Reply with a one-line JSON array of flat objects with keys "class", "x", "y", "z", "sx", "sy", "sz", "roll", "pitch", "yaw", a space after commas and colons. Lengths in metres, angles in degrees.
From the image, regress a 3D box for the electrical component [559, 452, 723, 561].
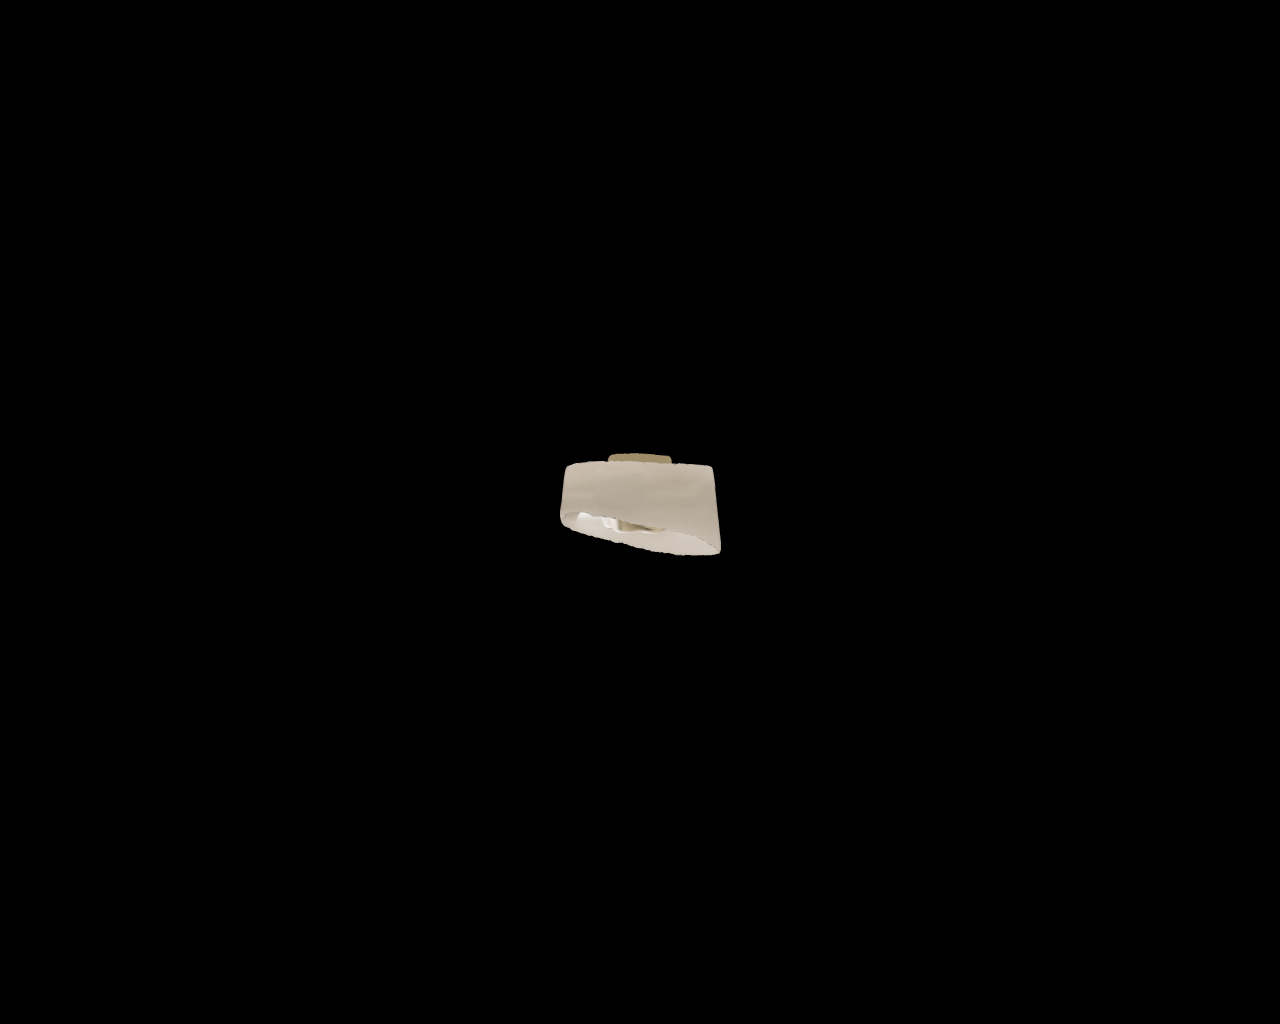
[{"class": "electrical component", "x": 0.001, "y": -0.003, "z": 0.650, "sx": 0.099, "sy": 0.064, "sz": 0.099, "roll": 0, "pitch": -3, "yaw": 0}]
